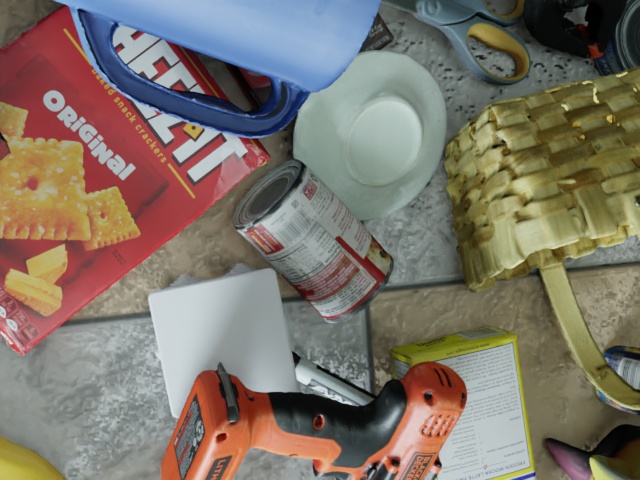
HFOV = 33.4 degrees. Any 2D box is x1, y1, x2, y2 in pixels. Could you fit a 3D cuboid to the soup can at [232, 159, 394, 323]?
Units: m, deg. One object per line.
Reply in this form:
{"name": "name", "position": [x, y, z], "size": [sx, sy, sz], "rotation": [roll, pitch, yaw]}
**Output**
{"name": "soup can", "position": [-0.005, 0.001, 0.757], "size": [0.068, 0.069, 0.102], "rotation": [-48, 112, -11]}

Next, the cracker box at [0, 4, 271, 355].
{"name": "cracker box", "position": [-0.165, -0.053, 0.708], "size": [0.213, 0.072, 0.164], "rotation": [-39, 102, -13]}

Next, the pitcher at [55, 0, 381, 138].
{"name": "pitcher", "position": [-0.091, -0.171, 0.639], "size": [0.242, 0.145, 0.149], "rotation": [12, 55, -26]}

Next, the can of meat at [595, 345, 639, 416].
{"name": "can of meat", "position": [0.284, 0.117, 0.853], "size": [0.102, 0.084, 0.057], "rotation": [9, 89, -18]}

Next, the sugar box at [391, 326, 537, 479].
{"name": "sugar box", "position": [0.115, 0.162, 0.821], "size": [0.093, 0.048, 0.176], "rotation": [-10, 99, -17]}

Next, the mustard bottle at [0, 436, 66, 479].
{"name": "mustard bottle", "position": [-0.261, 0.136, 0.691], "size": [0.096, 0.058, 0.191], "rotation": [-46, 105, -9]}

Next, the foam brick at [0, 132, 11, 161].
{"name": "foam brick", "position": [-0.225, -0.072, 0.626], "size": [0.051, 0.053, 0.078], "rotation": [-34, 94, -14]}

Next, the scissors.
{"name": "scissors", "position": [0.091, -0.186, 0.794], "size": [0.201, 0.016, 0.096], "rotation": [29, 75, -31]}

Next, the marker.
{"name": "marker", "position": [0.010, 0.108, 0.788], "size": [0.121, 0.020, 0.020], "rotation": [29, 83, -6]}

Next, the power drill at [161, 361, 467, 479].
{"name": "power drill", "position": [-0.009, 0.154, 0.732], "size": [0.187, 0.057, 0.185], "rotation": [6, 125, -26]}

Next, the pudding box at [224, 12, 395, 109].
{"name": "pudding box", "position": [-0.017, -0.151, 0.770], "size": [0.113, 0.039, 0.090], "rotation": [-37, 102, -13]}

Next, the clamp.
{"name": "clamp", "position": [0.173, -0.189, 0.789], "size": [0.120, 0.171, 0.039], "rotation": [-15, 54, 10]}

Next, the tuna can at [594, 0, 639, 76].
{"name": "tuna can", "position": [0.265, -0.161, 0.863], "size": [0.086, 0.034, 0.086], "rotation": [-1, 92, -18]}
